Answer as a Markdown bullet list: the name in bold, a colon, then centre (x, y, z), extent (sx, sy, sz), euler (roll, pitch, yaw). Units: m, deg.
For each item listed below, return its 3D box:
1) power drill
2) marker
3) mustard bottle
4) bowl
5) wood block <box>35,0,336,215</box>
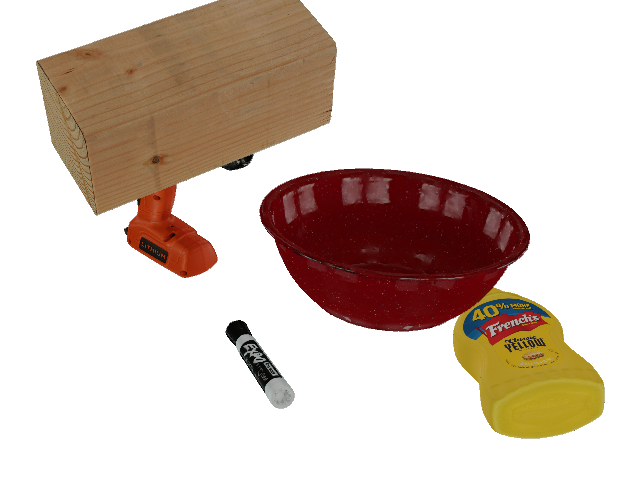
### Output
- **power drill**: centre (-0.142, -0.059, 1.102), extent (0.185, 0.188, 0.057), euler (29, 38, 33)
- **marker**: centre (-0.049, 0.093, 0.831), extent (0.020, 0.020, 0.121), euler (0, 21, -23)
- **mustard bottle**: centre (0.168, 0.094, 0.930), extent (0.096, 0.058, 0.191), euler (-10, 26, -5)
- **bowl**: centre (0.042, 0.010, 0.648), extent (0.162, 0.055, 0.162), euler (4, 24, -2)
- **wood block**: centre (-0.099, -0.113, 0.823), extent (0.205, 0.090, 0.091), euler (-24, -33, -21)
